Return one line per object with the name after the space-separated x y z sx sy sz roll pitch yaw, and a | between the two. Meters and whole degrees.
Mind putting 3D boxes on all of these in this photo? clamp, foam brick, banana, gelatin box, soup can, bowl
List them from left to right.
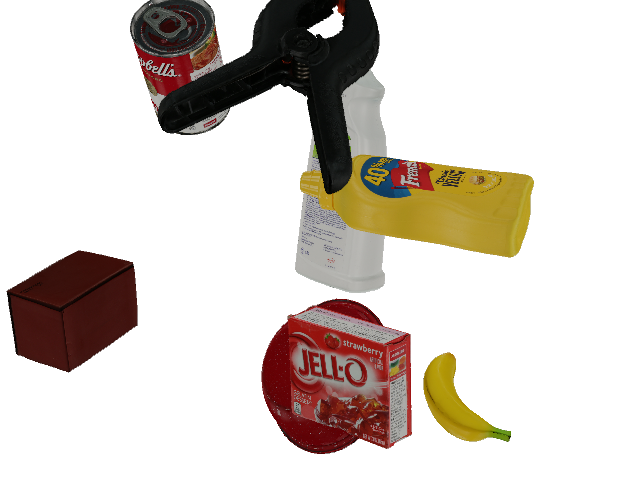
-0.175 0.048 0.759 0.053 0.051 0.078 13 29 28 | foam brick
-0.113 -0.144 0.882 0.068 0.068 0.102 0 -33 5 | soup can
-0.005 -0.101 0.653 0.120 0.171 0.039 32 -29 9 | clamp
-0.008 0.131 1.077 0.162 0.162 0.055 0 -17 42 | bowl
0.018 0.090 0.712 0.089 0.073 0.030 13 22 40 | gelatin box
0.158 0.189 1.276 0.069 0.037 0.198 10 21 -18 | banana

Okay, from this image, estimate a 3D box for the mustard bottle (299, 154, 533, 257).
0.076 -0.035 0.888 0.192 0.058 0.096 9 30 16 | mustard bottle

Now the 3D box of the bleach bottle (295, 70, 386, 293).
0.033 -0.077 1.144 0.103 0.251 0.067 18 18 38 | bleach bottle
